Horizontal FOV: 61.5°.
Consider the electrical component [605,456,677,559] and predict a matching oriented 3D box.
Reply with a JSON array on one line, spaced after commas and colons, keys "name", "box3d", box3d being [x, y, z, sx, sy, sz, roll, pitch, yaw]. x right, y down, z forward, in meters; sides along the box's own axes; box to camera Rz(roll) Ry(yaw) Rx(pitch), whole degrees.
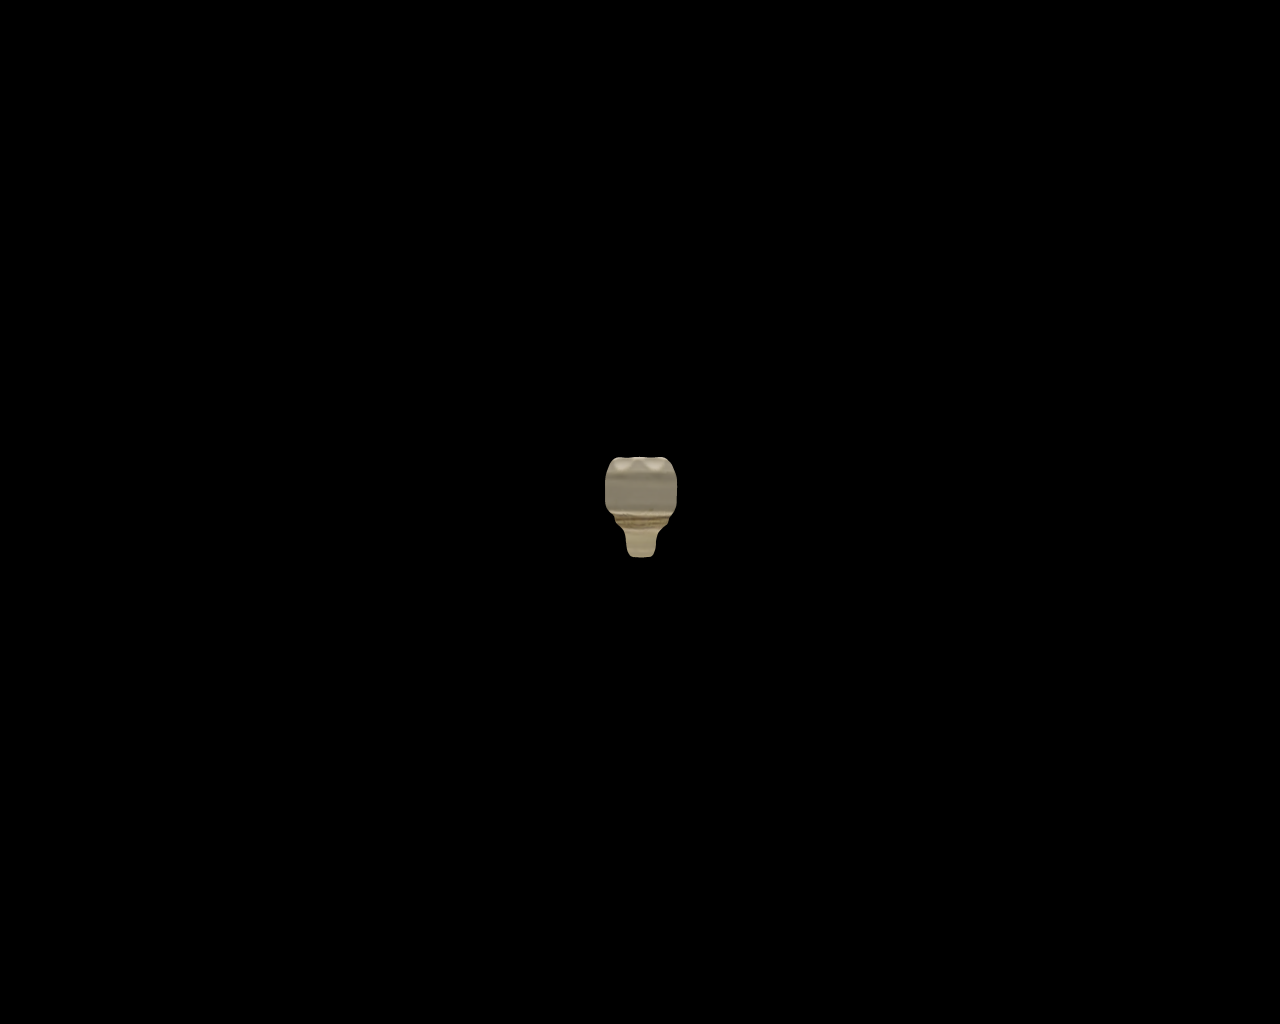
[{"name": "electrical component", "box3d": [0.001, -0.003, 0.650, 0.043, 0.062, 0.043, 0, 0, 0]}]
